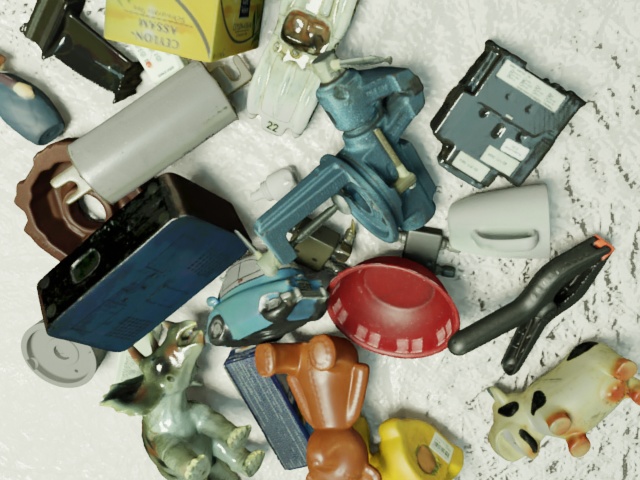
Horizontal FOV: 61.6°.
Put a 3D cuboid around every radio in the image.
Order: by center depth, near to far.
[{"bbox_3d":[-0.205,0.032,0.626,0.229,0.073,0.131,-39,148,10],"label":"radio"}]

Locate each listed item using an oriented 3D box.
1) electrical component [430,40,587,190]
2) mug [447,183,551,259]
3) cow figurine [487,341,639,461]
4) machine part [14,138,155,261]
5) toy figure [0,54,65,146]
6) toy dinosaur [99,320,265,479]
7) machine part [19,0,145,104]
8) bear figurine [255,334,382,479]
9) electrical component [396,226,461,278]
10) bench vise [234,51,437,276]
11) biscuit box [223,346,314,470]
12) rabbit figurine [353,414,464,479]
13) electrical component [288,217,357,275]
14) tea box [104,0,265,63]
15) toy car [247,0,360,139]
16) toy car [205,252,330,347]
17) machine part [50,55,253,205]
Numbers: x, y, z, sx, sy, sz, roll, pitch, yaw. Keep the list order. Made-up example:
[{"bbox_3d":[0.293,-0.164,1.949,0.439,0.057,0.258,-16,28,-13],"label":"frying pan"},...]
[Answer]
[{"bbox_3d":[0.184,-0.122,0.565,0.115,0.058,0.134,32,115,-5],"label":"electrical component"},{"bbox_3d":[0.195,-0.012,0.590,0.107,0.109,0.080,-3,118,23],"label":"mug"},{"bbox_3d":[0.291,0.202,0.671,0.195,0.127,0.085,-43,103,8],"label":"cow figurine"},{"bbox_3d":[-0.282,-0.041,0.669,0.179,0.056,0.179,3,115,6],"label":"machine part"},{"bbox_3d":[-0.369,-0.176,0.621,0.154,0.058,0.064,45,107,-7],"label":"toy figure"},{"bbox_3d":[-0.190,0.289,0.767,0.192,0.131,0.404,26,138,27],"label":"toy dinosaur"},{"bbox_3d":[-0.262,-0.216,0.598,0.139,0.039,0.084,40,108,-8],"label":"machine part"},{"bbox_3d":[0.001,0.222,0.668,0.120,0.132,0.196,-11,73,29],"label":"bear figurine"},{"bbox_3d":[0.122,0.015,0.654,0.094,0.021,0.063,11,115,3],"label":"electrical component"},{"bbox_3d":[0.018,-0.063,0.554,0.240,0.129,0.223,-41,132,-8],"label":"bench vise"},{"bbox_3d":[-0.059,0.228,0.754,0.063,0.059,0.202,-19,109,15],"label":"biscuit box"},{"bbox_3d":[0.088,0.324,0.751,0.162,0.122,0.173,35,133,-5],"label":"rabbit figurine"},{"bbox_3d":[-0.003,-0.002,0.655,0.102,0.045,0.078,23,143,0],"label":"electrical component"},{"bbox_3d":[-0.118,-0.216,0.504,0.098,0.170,0.068,15,114,3],"label":"tea box"},{"bbox_3d":[-0.017,-0.202,0.558,0.073,0.056,0.201,23,115,-3],"label":"toy car"},{"bbox_3d":[-0.072,0.067,0.652,0.162,0.109,0.103,-33,65,37],"label":"toy car"},{"bbox_3d":[-0.177,-0.116,0.578,0.243,0.079,0.079,-35,106,-4],"label":"machine part"}]
